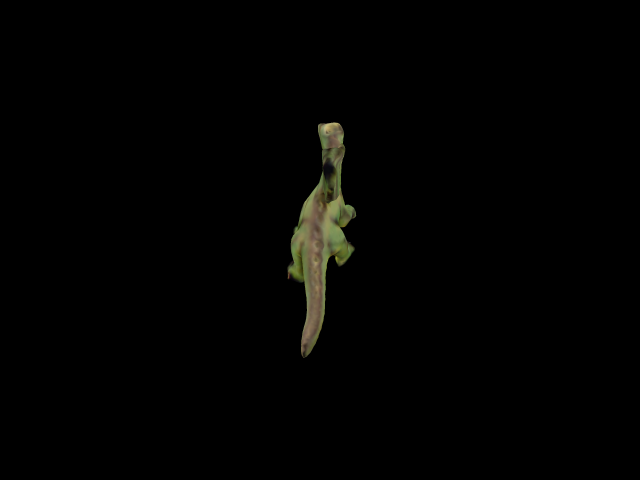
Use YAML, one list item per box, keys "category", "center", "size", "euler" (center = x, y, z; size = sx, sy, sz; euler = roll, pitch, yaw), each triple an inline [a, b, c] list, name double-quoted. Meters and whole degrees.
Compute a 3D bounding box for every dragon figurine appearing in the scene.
- category: "dragon figurine"
  center: [0.003, -0.043, 0.850]
  size: [0.122, 0.421, 0.237]
  euler: [2, -42, 2]
